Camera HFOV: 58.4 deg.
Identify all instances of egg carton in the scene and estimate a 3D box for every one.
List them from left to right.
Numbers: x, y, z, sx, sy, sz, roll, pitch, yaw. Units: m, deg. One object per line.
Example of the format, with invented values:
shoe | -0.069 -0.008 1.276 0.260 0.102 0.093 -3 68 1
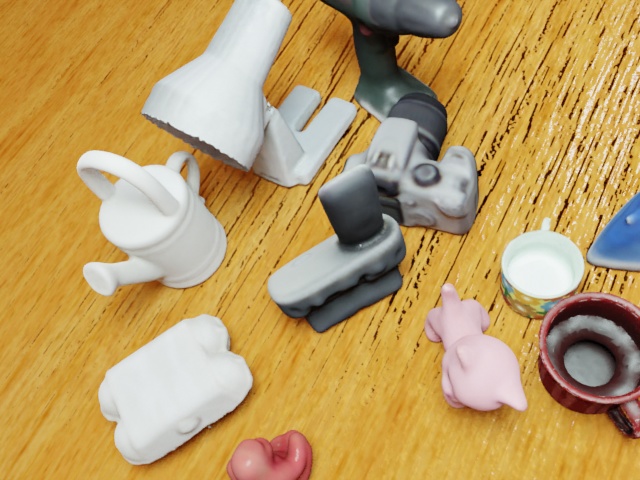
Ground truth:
egg carton | -0.146 0.150 0.578 0.150 0.069 0.107 -35 60 -4

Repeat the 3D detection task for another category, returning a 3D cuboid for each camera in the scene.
camera | 0.106 -0.093 0.619 0.142 0.101 0.137 14 68 21

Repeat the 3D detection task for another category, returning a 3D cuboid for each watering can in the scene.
watering can | -0.181 -0.023 0.605 0.100 0.194 0.173 -5 62 13

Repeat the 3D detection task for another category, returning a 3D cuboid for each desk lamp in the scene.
desk lamp | -0.071 -0.148 0.630 0.117 0.214 0.203 26 72 25

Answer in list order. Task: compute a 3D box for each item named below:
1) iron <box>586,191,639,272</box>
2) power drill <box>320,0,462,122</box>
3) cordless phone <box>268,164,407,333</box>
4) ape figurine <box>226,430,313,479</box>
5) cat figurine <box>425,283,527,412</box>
iron | 0.370 -0.055 0.505 0.258 0.142 0.118 -22 60 3
power drill | 0.074 -0.222 0.632 0.076 0.209 0.229 -40 60 -7
cordless phone | 0.005 0.002 0.547 0.147 0.185 0.094 -33 60 -3
ape figurine | -0.050 0.202 0.512 0.077 0.092 0.076 -4 62 14
cat figurine | 0.132 0.098 0.502 0.067 0.118 0.127 -18 60 6
